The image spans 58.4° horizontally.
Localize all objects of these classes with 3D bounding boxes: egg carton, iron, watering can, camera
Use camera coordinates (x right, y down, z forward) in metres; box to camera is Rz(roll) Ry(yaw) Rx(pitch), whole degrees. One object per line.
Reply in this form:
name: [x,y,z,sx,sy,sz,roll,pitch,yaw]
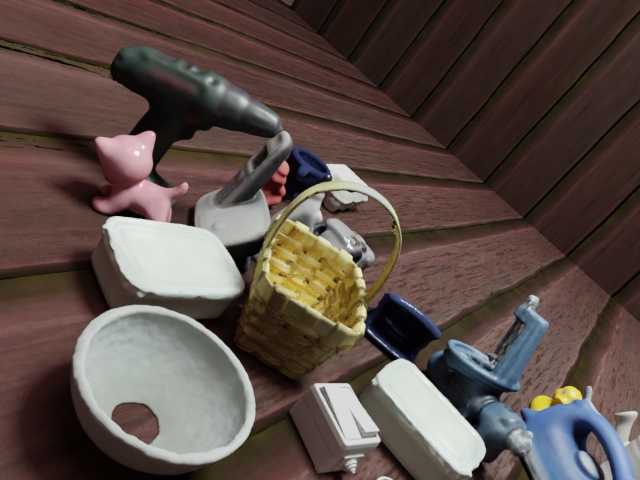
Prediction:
egg carton: [0.043,-0.115,1.258,0.107,0.069,0.151,45,24,14]
iron: [0.406,0.347,0.855,0.119,0.141,0.258,28,25,-23]
watering can: [0.565,0.374,0.971,0.172,0.194,0.101,47,24,18]
camera: [0.009,0.003,0.951,0.136,0.100,0.144,48,25,21]

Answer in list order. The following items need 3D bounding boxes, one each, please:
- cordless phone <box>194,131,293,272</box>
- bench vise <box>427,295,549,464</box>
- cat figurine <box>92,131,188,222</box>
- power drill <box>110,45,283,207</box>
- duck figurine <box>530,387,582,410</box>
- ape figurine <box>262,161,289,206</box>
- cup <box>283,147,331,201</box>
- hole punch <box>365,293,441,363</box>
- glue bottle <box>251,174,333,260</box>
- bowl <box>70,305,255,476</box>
cordless phone: [-0.098,-0.062,0.808,0.094,0.185,0.147,24,27,-31]
bench vise: [0.267,0.198,0.822,0.122,0.219,0.207,15,33,-43]
cat figurine: [-0.231,-0.080,0.730,0.128,0.117,0.067,31,24,-17]
power drill: [-0.195,-0.148,0.790,0.230,0.208,0.075,34,23,-12]
duck figurine: [0.447,0.307,1.060,0.105,0.086,0.077,9,37,-49]
ape figurine: [-0.089,-0.103,1.014,0.078,0.092,0.076,26,26,-28]
cup: [-0.041,-0.113,1.099,0.092,0.095,0.118,38,23,-2]
hole punch: [0.135,0.129,0.920,0.108,0.091,0.101,40,23,3]
glue bottle: [-0.033,-0.030,0.859,0.078,0.173,0.037,26,26,-28]
bowl: [-0.145,0.141,0.504,0.168,0.074,0.167,32,24,-16]
